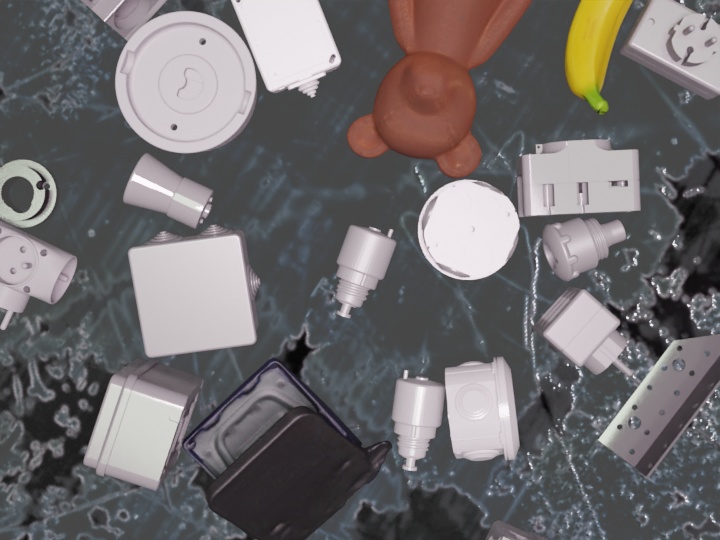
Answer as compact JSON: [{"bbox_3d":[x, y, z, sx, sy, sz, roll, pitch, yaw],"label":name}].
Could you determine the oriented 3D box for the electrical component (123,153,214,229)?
[{"bbox_3d":[-0.151,-0.060,0.862,0.065,0.044,0.044,25,92,-4],"label":"electrical component"}]

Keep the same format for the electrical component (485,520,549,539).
[{"bbox_3d":[0.119,0.288,0.852,0.089,0.062,0.150,25,92,1],"label":"electrical component"}]

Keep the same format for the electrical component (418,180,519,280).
[{"bbox_3d":[0.086,-0.032,0.850,0.080,0.051,0.080,0,92,2],"label":"electrical component"}]

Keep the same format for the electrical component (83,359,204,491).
[{"bbox_3d":[-0.165,0.116,0.830,0.057,0.113,0.078,19,92,-2],"label":"electrical component"}]

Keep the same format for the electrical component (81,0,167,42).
[{"bbox_3d":[-0.169,-0.250,0.842,0.063,0.079,0.121,44,92,15],"label":"electrical component"}]

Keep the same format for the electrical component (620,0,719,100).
[{"bbox_3d":[0.255,-0.175,0.830,0.083,0.076,0.047,28,92,1],"label":"electrical component"}]

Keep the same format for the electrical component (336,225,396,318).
[{"bbox_3d":[0.000,0.000,0.859,0.040,0.040,0.078,20,92,1],"label":"electrical component"}]

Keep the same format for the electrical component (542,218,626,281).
[{"bbox_3d":[0.179,-0.022,0.852,0.062,0.048,0.048,-20,91,-4],"label":"electrical component"}]

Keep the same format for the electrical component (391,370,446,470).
[{"bbox_3d":[0.045,0.121,0.860,0.040,0.040,0.078,8,92,1],"label":"electrical component"}]

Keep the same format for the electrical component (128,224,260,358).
[{"bbox_3d":[-0.129,0.016,0.853,0.100,0.048,0.099,-8,100,2],"label":"electrical component"}]

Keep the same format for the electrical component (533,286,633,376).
[{"bbox_3d":[0.182,0.056,0.842,0.077,0.066,0.047,42,92,0],"label":"electrical component"}]

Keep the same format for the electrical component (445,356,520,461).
[{"bbox_3d":[0.096,0.110,0.840,0.051,0.080,0.080,-7,91,7],"label":"electrical component"}]

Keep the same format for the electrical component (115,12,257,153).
[{"bbox_3d":[-0.132,-0.144,0.849,0.108,0.060,0.108,0,91,2],"label":"electrical component"}]

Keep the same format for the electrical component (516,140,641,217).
[{"bbox_3d":[0.171,-0.072,0.847,0.089,0.050,0.055,-3,91,2],"label":"electrical component"}]

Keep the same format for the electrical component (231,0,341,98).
[{"bbox_3d":[-0.055,-0.182,0.849,0.062,0.061,0.096,-22,98,1],"label":"electrical component"}]

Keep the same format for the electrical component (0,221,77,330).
[{"bbox_3d":[-0.280,0.008,0.865,0.077,0.044,0.079,25,92,1],"label":"electrical component"}]
